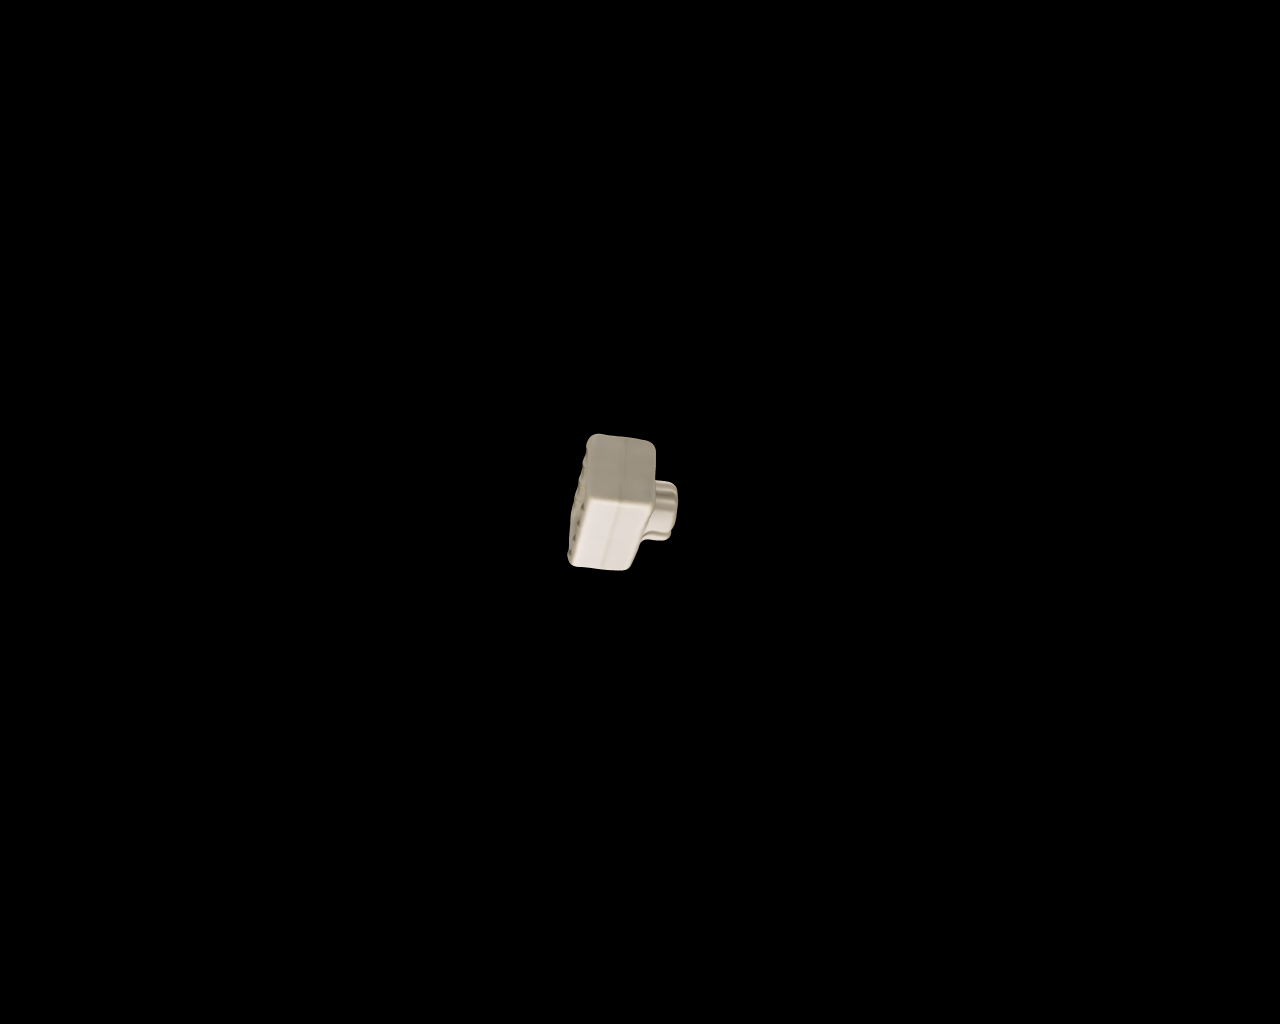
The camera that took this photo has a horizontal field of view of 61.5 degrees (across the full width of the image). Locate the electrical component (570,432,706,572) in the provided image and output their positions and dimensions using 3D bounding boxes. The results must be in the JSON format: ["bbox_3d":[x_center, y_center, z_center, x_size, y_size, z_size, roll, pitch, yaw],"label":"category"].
[{"bbox_3d":[0.001,-0.003,0.650,0.076,0.047,0.083,6,-32,-9],"label":"electrical component"}]
